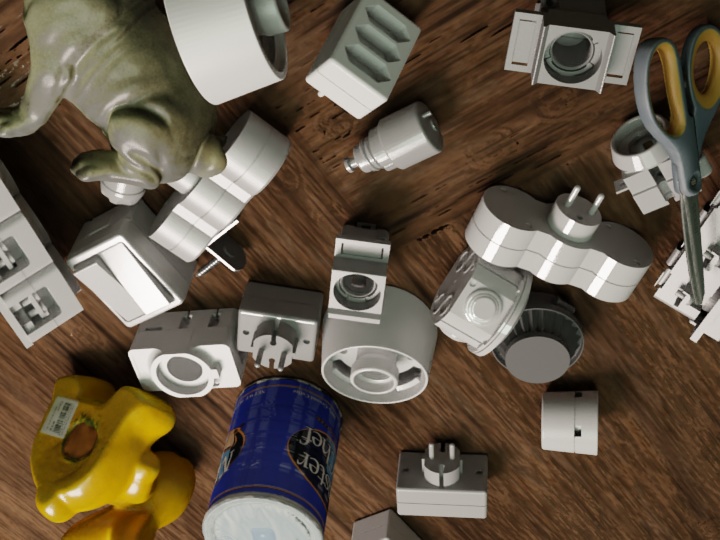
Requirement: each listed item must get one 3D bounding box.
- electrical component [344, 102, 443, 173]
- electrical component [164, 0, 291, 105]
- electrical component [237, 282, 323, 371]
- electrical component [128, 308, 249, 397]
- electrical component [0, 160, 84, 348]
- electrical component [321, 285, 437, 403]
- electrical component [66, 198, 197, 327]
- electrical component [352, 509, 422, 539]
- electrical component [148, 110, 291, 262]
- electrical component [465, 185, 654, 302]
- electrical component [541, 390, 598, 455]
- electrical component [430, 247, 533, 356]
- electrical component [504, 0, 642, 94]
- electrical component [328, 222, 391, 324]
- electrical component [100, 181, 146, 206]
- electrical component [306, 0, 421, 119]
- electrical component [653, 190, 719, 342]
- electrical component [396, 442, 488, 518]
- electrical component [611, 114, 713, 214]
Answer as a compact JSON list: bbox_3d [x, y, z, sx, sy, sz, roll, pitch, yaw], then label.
[{"bbox_3d":[0.024,-0.091,0.781,0.078,0.040,0.040,-23,122,24],"label":"electrical component"},{"bbox_3d":[-0.079,-0.167,0.695,0.060,0.108,0.108,-13,126,10],"label":"electrical component"},{"bbox_3d":[-0.069,0.055,0.888,0.066,0.076,0.047,9,129,1],"label":"electrical component"},{"bbox_3d":[-0.147,0.072,0.926,0.089,0.055,0.050,-4,128,11],"label":"electrical component"},{"bbox_3d":[-0.283,-0.027,0.839,0.062,0.089,0.150,-35,126,-17],"label":"electrical component"},{"bbox_3d":[0.015,0.067,0.911,0.099,0.064,0.099,5,143,4],"label":"electrical component"},{"bbox_3d":[-0.180,0.001,0.870,0.062,0.061,0.096,-24,122,24],"label":"electrical component"},{"bbox_3d":[0.027,0.291,1.065,0.047,0.076,0.065,-26,121,26],"label":"electrical component"},{"bbox_3d":[-0.121,-0.071,0.810,0.074,0.052,0.138,35,125,-19],"label":"electrical component"},{"bbox_3d":[0.156,-0.032,0.803,0.138,0.052,0.073,18,129,-7],"label":"electrical component"},{"bbox_3d":[0.182,0.131,0.931,0.047,0.055,0.055,1,129,12],"label":"electrical component"},{"bbox_3d":[0.095,0.022,0.839,0.051,0.080,0.080,30,127,-10],"label":"electrical component"},{"bbox_3d":[0.138,-0.151,0.703,0.081,0.063,0.042,8,128,1],"label":"electrical component"},{"bbox_3d":[0.000,0.000,0.843,0.042,0.063,0.081,7,130,0],"label":"electrical component"},{"bbox_3d":[-0.177,-0.081,0.821,0.035,0.035,0.061,17,126,-6],"label":"electrical component"},{"bbox_3d":[-0.007,-0.140,0.736,0.047,0.065,0.077,34,154,-19],"label":"electrical component"},{"bbox_3d":[0.273,-0.016,0.792,0.063,0.078,0.121,32,129,10],"label":"electrical component"},{"bbox_3d":[0.076,0.186,0.993,0.083,0.047,0.075,1,129,7],"label":"electrical component"},{"bbox_3d":[0.209,-0.078,0.765,0.066,0.048,0.055,-23,130,24],"label":"electrical component"}]
